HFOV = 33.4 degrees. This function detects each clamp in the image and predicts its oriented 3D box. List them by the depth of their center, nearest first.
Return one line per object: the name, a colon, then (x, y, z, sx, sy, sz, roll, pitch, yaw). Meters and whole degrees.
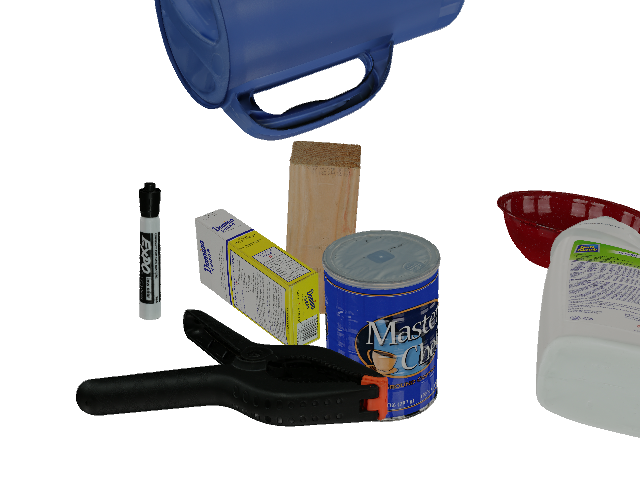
clamp: (-0.049, 0.095, 0.782, 0.210, 0.036, 0.164, 4, 19, 15)

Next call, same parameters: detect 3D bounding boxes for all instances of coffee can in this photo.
coffee can: (0.055, 0.075, 0.956, 0.103, 0.140, 0.103, -2, 26, 1)

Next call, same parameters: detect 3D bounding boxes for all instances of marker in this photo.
marker: (-0.148, 0.009, 0.926, 0.020, 0.121, 0.020, 2, 16, -1)

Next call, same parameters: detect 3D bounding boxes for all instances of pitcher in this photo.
pitcher: (0.000, -0.190, 0.869, 0.242, 0.149, 0.145, -20, 37, -25)

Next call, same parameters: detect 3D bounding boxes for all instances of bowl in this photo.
bowl: (0.261, -0.005, 1.110, 0.162, 0.055, 0.162, 5, 18, -2)

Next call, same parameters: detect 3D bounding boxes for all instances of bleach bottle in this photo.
bleach bottle: (0.215, 0.044, 0.783, 0.102, 0.068, 0.250, 12, 26, 11)

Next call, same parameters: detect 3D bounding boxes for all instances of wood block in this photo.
wood block: (0.002, -0.017, 1.391, 0.090, 0.206, 0.091, 4, 25, 0)

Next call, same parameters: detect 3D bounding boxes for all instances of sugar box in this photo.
sugar box: (-0.071, 0.041, 1.189, 0.048, 0.093, 0.176, -23, 40, -30)
